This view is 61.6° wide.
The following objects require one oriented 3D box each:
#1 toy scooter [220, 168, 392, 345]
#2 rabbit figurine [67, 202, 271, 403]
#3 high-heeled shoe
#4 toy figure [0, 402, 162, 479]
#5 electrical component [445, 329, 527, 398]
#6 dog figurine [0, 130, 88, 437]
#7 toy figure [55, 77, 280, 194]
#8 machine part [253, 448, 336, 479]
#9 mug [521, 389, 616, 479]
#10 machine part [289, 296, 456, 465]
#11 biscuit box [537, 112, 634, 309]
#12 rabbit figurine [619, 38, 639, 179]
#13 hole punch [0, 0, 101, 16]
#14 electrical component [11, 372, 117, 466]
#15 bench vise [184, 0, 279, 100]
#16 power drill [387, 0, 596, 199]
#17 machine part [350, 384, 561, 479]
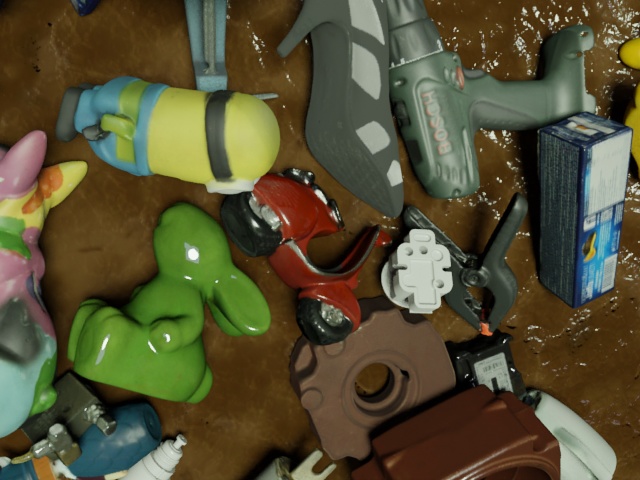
[{"bbox_3d":[-0.001,-0.002,0.524,0.135,0.075,0.184,-37,92,-28],"label":"toy scooter"},{"bbox_3d":[-0.124,0.053,0.487,0.159,0.121,0.170,24,76,-19],"label":"rabbit figurine"},{"bbox_3d":[0.049,-0.147,0.519,0.145,0.086,0.248,-53,131,-20],"label":"high-heeled shoe"},{"bbox_3d":[-0.229,0.206,0.507,0.154,0.064,0.057,-23,140,-5],"label":"toy figure"},{"bbox_3d":[0.186,0.165,0.605,0.075,0.048,0.119,-14,98,-11],"label":"electrical component"},{"bbox_3d":[-0.258,0.023,0.443,0.192,0.108,0.219,31,83,11],"label":"dog figurine"},{"bbox_3d":[-0.124,-0.092,0.450,0.180,0.089,0.082,17,55,0],"label":"toy figure"},{"bbox_3d":[-0.076,0.304,0.539,0.243,0.079,0.079,-45,104,-1],"label":"machine part"},{"bbox_3d":[0.270,0.227,0.606,0.081,0.109,0.107,-43,91,1],"label":"mug"},{"bbox_3d":[0.058,0.150,0.569,0.179,0.056,0.179,-2,98,-14],"label":"machine part"},{"bbox_3d":[0.269,-0.025,0.557,0.059,0.063,0.202,-23,125,-11],"label":"biscuit box"},{"bbox_3d":[0.408,-0.167,0.598,0.173,0.122,0.162,-44,95,-19],"label":"rabbit figurine"},{"bbox_3d":[-0.219,-0.246,0.421,0.092,0.142,0.115,-9,92,-34],"label":"hole punch"},{"bbox_3d":[-0.240,0.158,0.480,0.078,0.102,0.045,-42,137,-22],"label":"electrical component"},{"bbox_3d":[-0.095,-0.227,0.443,0.129,0.224,0.240,-8,130,-17],"label":"bench vise"},{"bbox_3d":[0.168,-0.165,0.544,0.207,0.086,0.231,-13,101,-15],"label":"power drill"},{"bbox_3d":[0.144,0.264,0.554,0.201,0.087,0.200,-23,123,-12],"label":"machine part"}]
